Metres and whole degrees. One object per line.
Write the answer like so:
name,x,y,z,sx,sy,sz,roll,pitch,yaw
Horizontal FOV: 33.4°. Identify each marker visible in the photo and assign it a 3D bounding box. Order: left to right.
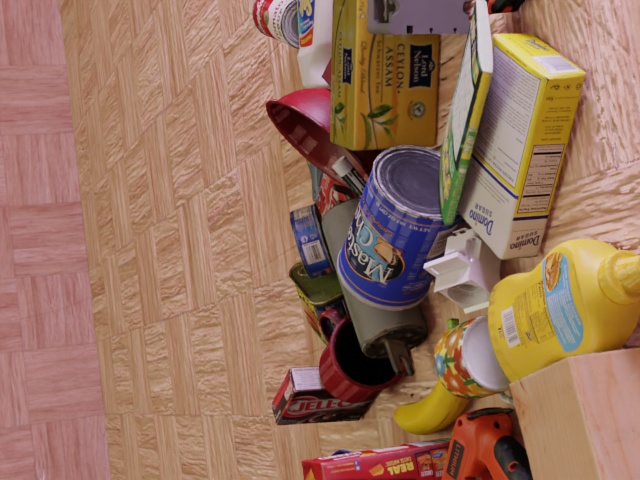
marker,0.058,-0.040,1.166,0.121,0.020,0.020,49,159,-10

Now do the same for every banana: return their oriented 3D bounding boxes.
banana,0.123,0.162,1.113,0.198,0.037,0.069,113,154,-48

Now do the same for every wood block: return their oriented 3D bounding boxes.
wood block,0.226,0.193,0.801,0.091,0.090,0.206,134,128,-61

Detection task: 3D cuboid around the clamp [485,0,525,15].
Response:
clamp,0.173,-0.268,0.896,0.120,0.039,0.171,-124,30,-57

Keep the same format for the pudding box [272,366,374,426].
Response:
pudding box,0.006,0.188,1.294,0.090,0.113,0.039,116,146,-52

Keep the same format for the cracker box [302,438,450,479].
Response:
cracker box,0.078,0.320,1.086,0.072,0.164,0.214,158,106,-69

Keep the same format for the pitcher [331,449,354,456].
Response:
pitcher,0.042,0.346,1.242,0.243,0.145,0.149,125,156,-62

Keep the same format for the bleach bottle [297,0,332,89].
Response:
bleach bottle,0.009,-0.275,1.261,0.103,0.068,0.251,-140,47,-60

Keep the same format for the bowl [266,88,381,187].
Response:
bowl,0.016,-0.123,1.219,0.162,0.055,0.162,38,169,8

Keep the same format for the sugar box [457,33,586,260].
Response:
sugar box,0.172,-0.081,0.931,0.093,0.048,0.176,-123,32,-52

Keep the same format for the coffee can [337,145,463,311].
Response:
coffee can,0.083,-0.011,1.082,0.140,0.102,0.103,109,147,-45

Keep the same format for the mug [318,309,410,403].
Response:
mug,0.038,0.130,1.226,0.117,0.093,0.082,48,153,9

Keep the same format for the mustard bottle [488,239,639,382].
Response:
mustard bottle,0.205,0.052,0.860,0.192,0.058,0.096,133,132,-61

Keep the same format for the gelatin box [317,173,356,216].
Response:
gelatin box,0.023,-0.035,1.315,0.073,0.030,0.089,-120,32,-43

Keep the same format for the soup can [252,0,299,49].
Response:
soup can,-0.037,-0.284,1.360,0.102,0.068,0.068,-141,50,-59

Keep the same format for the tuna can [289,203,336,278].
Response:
tuna can,-0.008,0.002,1.269,0.086,0.034,0.086,-18,-90,-86

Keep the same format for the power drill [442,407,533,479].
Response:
power drill,0.181,0.257,0.967,0.188,0.057,0.184,48,134,51

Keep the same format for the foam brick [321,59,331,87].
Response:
foam brick,0.047,-0.180,1.180,0.051,0.052,0.078,-60,37,19

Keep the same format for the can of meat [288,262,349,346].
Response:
can of meat,0.011,0.078,1.306,0.102,0.057,0.084,47,160,56

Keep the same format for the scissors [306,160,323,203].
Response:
scissors,0.004,-0.069,1.372,0.096,0.016,0.202,162,101,-67
